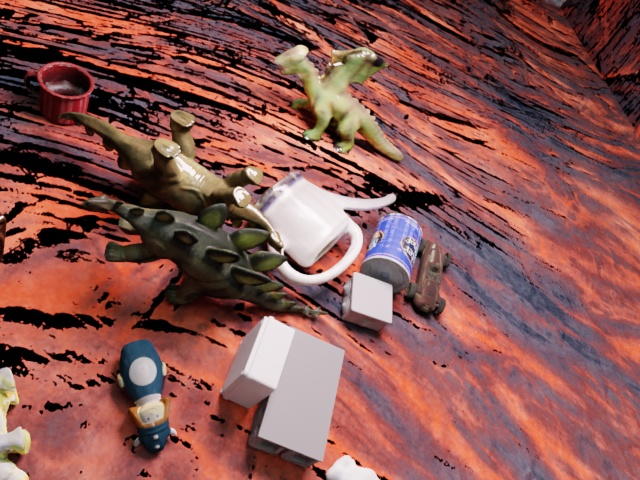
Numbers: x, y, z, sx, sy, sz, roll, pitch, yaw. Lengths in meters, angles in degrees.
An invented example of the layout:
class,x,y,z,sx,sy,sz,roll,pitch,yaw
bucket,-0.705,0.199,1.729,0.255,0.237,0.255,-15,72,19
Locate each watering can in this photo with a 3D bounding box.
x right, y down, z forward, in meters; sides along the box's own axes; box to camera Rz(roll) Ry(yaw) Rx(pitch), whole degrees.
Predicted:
class,x,y,z,sx,sy,sz,roll,pitch,yaw
watering can,0.003,-0.053,1.052,0.225,0.102,0.354,42,51,5

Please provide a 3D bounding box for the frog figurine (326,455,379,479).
class,x,y,z,sx,sy,sz,roll,pitch,yaw
frog figurine,0.088,0.391,0.761,0.137,0.121,0.162,11,45,-49

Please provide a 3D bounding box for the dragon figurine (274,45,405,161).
class,x,y,z,sx,sy,sz,roll,pitch,yaw
dragon figurine,0.075,-0.340,1.233,0.409,0.237,0.125,16,45,-17
